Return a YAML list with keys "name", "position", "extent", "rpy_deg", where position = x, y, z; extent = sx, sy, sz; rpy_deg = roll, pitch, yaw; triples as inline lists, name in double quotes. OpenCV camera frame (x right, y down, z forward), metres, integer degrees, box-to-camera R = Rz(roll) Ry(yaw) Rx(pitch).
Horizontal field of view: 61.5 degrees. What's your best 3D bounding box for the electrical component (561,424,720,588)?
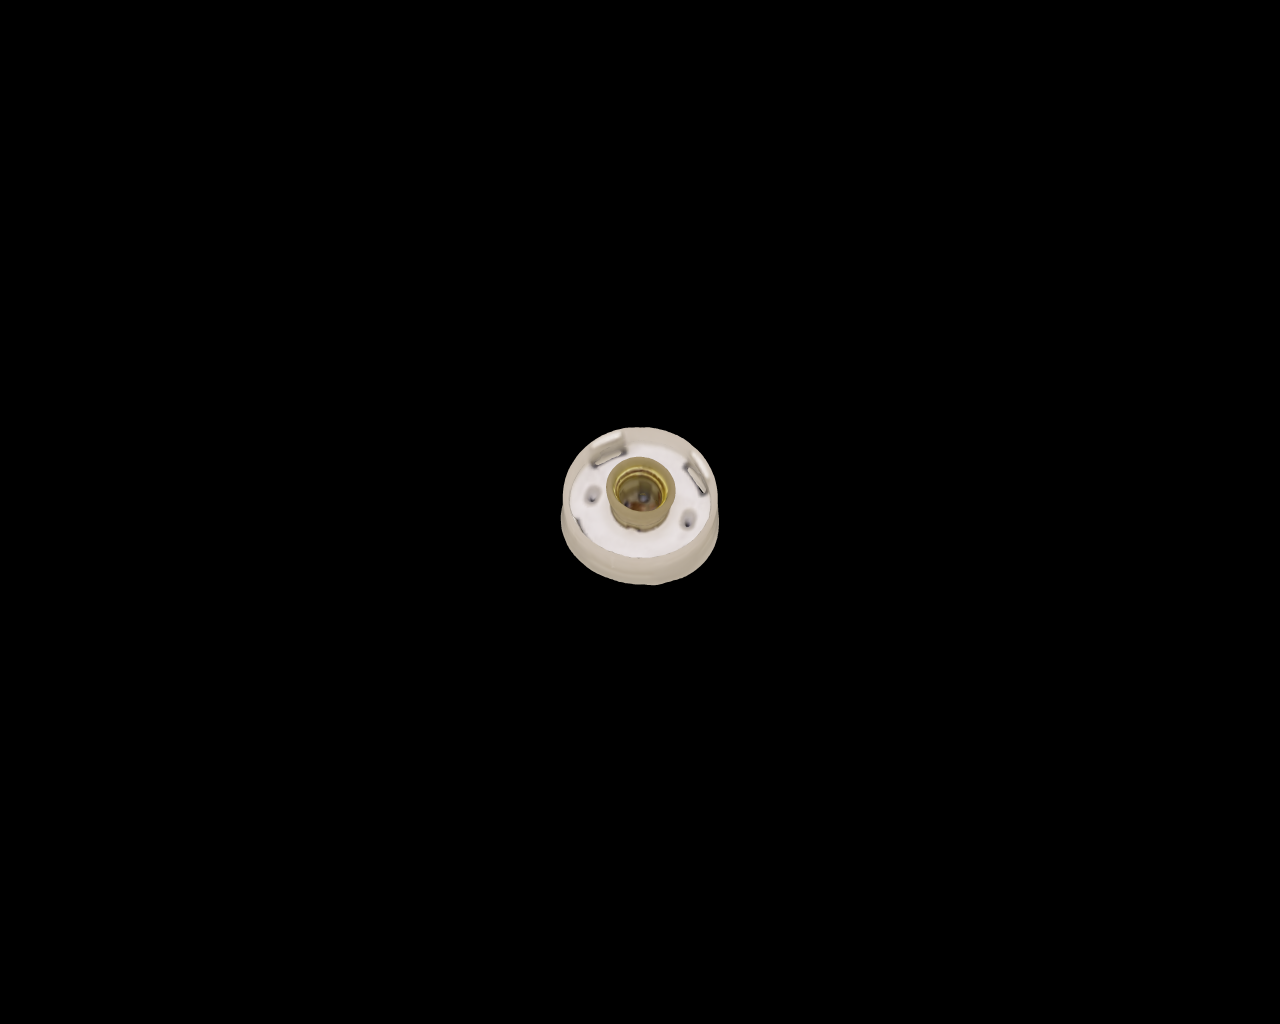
- name: "electrical component"
  position: [0.001, -0.003, 0.650]
  extent: [0.099, 0.099, 0.064]
  rpy_deg: [0, -27, 0]
